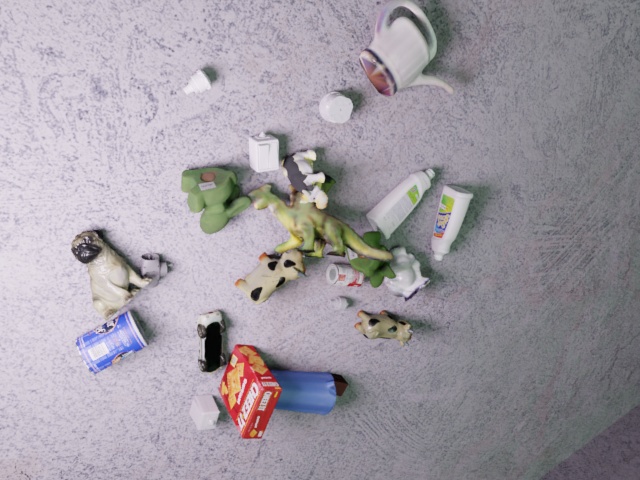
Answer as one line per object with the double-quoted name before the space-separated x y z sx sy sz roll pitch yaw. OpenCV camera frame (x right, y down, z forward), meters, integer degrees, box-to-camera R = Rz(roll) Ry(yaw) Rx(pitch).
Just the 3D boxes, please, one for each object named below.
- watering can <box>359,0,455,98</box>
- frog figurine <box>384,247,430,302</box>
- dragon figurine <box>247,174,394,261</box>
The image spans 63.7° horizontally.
"watering can" 0.238 -0.471 1.390 0.225 0.105 0.342 -44 126 -5
"frog figurine" 0.267 0.105 1.690 0.137 0.122 0.159 -35 89 -2
"dragon figurine" 0.004 -0.070 1.383 0.410 0.121 0.246 5 75 -18
